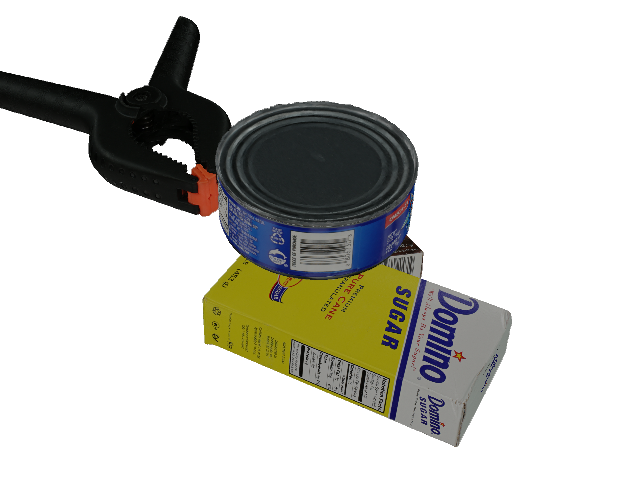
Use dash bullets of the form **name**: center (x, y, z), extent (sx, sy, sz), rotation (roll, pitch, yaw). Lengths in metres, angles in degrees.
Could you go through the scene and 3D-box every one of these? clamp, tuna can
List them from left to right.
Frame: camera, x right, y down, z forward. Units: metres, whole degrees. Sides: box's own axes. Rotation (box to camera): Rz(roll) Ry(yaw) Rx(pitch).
- **clamp**: center (-0.113, -0.088, 0.723), extent (0.164, 0.036, 0.210), rotation (-28, 47, -26)
- **tuna can**: center (-0.002, -0.022, 0.459), extent (0.086, 0.034, 0.086), rotation (1, 41, -1)

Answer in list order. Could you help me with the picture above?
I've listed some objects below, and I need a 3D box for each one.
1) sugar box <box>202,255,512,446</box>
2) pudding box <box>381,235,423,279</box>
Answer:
- **sugar box**: center (0.023, 0.054, 0.673), extent (0.176, 0.048, 0.093), rotation (18, 41, 19)
- **pudding box**: center (0.017, 0.012, 0.891), extent (0.113, 0.039, 0.090), rotation (-5, 26, -17)
